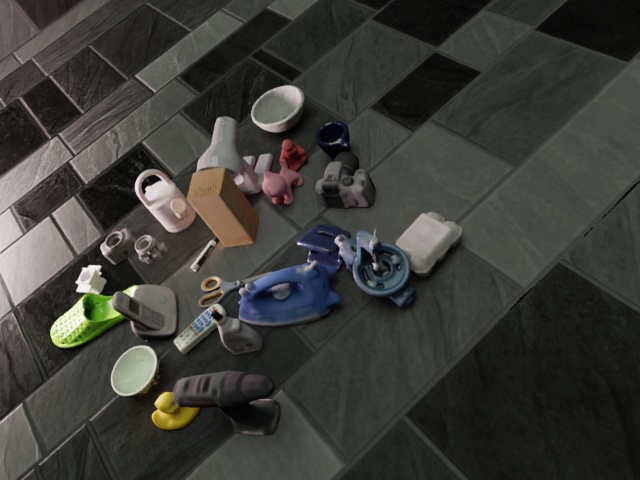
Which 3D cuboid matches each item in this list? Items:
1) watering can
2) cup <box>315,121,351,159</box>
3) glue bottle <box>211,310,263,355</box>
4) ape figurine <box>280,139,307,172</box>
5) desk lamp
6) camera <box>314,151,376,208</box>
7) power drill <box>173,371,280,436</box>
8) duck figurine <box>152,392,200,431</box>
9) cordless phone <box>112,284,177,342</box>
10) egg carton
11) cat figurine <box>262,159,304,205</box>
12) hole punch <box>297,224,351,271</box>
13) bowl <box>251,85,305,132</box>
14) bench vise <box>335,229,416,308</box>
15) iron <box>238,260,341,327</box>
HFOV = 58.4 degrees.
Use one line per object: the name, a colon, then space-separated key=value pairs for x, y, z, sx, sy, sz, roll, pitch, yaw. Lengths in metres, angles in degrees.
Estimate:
watering can: x=-0.422 y=-0.114 z=1.558 sx=0.172 sy=0.195 sz=0.101 roll=5 pitch=58 yaw=26
cup: x=0.052 y=-0.249 z=1.522 sx=0.092 sy=0.095 sz=0.117 roll=-41 pitch=51 yaw=-9
glue bottle: x=-0.192 y=0.197 z=1.248 sx=0.078 sy=0.174 sz=0.037 roll=-12 pitch=52 yaw=15
ape figurine: x=-0.079 y=-0.237 z=1.570 sx=0.077 sy=0.092 sz=0.076 roll=-13 pitch=52 yaw=14
desk lamp: x=-0.230 y=-0.211 z=1.535 sx=0.117 sy=0.214 sz=0.203 roll=-4 pitch=55 yaw=21
camera: x=0.067 y=-0.162 z=1.448 sx=0.142 sy=0.101 sz=0.137 roll=2 pitch=57 yaw=24
power drill: x=-0.160 y=0.316 z=1.126 sx=0.229 sy=0.209 sz=0.075 roll=-5 pitch=54 yaw=20
duck figurine: x=-0.323 y=0.362 z=1.241 sx=0.104 sy=0.086 sz=0.077 roll=-27 pitch=50 yaw=3
cordless phone: x=-0.425 y=0.151 z=1.372 sx=0.094 sy=0.185 sz=0.147 roll=-22 pitch=50 yaw=7
egg carton: x=0.237 y=0.008 z=1.274 sx=0.150 sy=0.070 sz=0.107 roll=-46 pitch=52 yaw=-13
cat figurine: x=-0.108 y=-0.153 z=1.504 sx=0.067 sy=0.118 sz=0.128 roll=7 pitch=59 yaw=27
hole punch: x=0.012 y=0.005 z=1.356 sx=0.108 sy=0.091 sz=0.101 roll=15 pitch=63 yaw=31
bowl: x=-0.114 y=-0.375 z=1.696 sx=0.167 sy=0.075 sz=0.167 roll=-11 pitch=52 yaw=15
bench vise: x=0.094 y=0.042 z=1.210 sx=0.206 sy=0.220 sz=0.121 roll=16 pitch=64 yaw=31
iron: x=-0.091 y=0.116 z=1.286 sx=0.258 sy=0.142 sz=0.118 roll=-17 pitch=51 yaw=11
